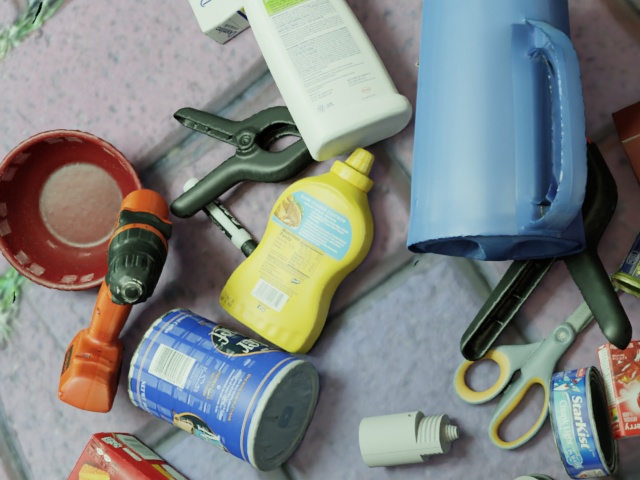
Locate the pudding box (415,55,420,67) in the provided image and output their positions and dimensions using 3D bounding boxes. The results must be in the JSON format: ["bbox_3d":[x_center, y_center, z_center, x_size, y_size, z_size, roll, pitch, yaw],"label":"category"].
[{"bbox_3d":[0.133,-0.184,0.936,0.039,0.090,0.113,22,89,25],"label":"pudding box"}]

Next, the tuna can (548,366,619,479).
[{"bbox_3d":[0.207,0.143,0.835,0.034,0.086,0.086,-13,74,23],"label":"tuna can"}]

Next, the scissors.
[{"bbox_3d":[0.184,0.079,0.898,0.096,0.016,0.202,28,90,27],"label":"scissors"}]

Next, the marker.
[{"bbox_3d":[-0.091,-0.016,1.041,0.020,0.020,0.121,-48,65,8],"label":"marker"}]

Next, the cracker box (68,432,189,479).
[{"bbox_3d":[-0.189,0.310,0.986,0.164,0.072,0.214,31,93,27],"label":"cracker box"}]

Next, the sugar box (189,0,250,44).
[{"bbox_3d":[-0.054,-0.283,1.068,0.176,0.048,0.093,-30,69,19],"label":"sugar box"}]

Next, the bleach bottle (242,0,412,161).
[{"bbox_3d":[-0.011,-0.203,0.989,0.102,0.068,0.251,-21,76,-10],"label":"bleach bottle"}]

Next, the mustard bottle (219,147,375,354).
[{"bbox_3d":[-0.006,0.001,0.976,0.096,0.058,0.191,32,93,21],"label":"mustard bottle"}]

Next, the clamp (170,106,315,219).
[{"bbox_3d":[-0.072,-0.078,1.028,0.172,0.039,0.120,-2,72,22],"label":"clamp"}]

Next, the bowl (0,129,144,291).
[{"bbox_3d":[-0.248,-0.032,1.075,0.162,0.055,0.162,1,99,3],"label":"bowl"}]

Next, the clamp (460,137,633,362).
[{"bbox_3d":[0.188,0.006,0.879,0.165,0.036,0.210,-20,50,46],"label":"clamp"}]

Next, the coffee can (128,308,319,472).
[{"bbox_3d":[-0.086,0.133,0.960,0.140,0.102,0.103,20,88,27],"label":"coffee can"}]

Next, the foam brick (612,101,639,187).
[{"bbox_3d":[0.269,-0.079,0.851,0.051,0.078,0.053,-23,109,18],"label":"foam brick"}]

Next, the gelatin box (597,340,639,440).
[{"bbox_3d":[0.267,0.113,0.827,0.089,0.030,0.073,-5,74,-4],"label":"gelatin box"}]

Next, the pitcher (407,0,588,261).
[{"bbox_3d":[0.139,-0.107,0.810,0.149,0.144,0.243,-3,81,26],"label":"pitcher"}]

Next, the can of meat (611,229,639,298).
[{"bbox_3d":[0.294,0.017,0.836,0.102,0.057,0.084,27,88,21],"label":"can of meat"}]

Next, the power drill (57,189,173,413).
[{"bbox_3d":[-0.186,0.063,0.978,0.057,0.184,0.188,20,112,-12],"label":"power drill"}]
